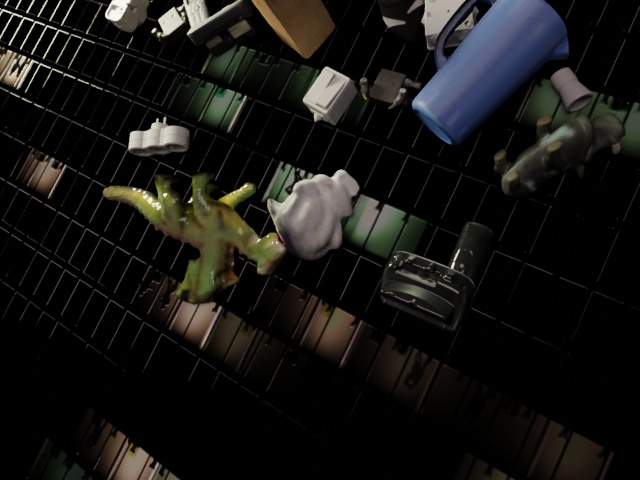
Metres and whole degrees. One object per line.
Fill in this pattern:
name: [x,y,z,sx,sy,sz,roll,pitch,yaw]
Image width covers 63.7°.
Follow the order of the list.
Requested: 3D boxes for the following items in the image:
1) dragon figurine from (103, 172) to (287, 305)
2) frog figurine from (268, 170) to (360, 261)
dragon figurine: [-0.245,0.000,0.978,0.409,0.122,0.244,-3,84,21]
frog figurine: [0.003,-0.045,0.889,0.159,0.124,0.136,-26,102,4]
